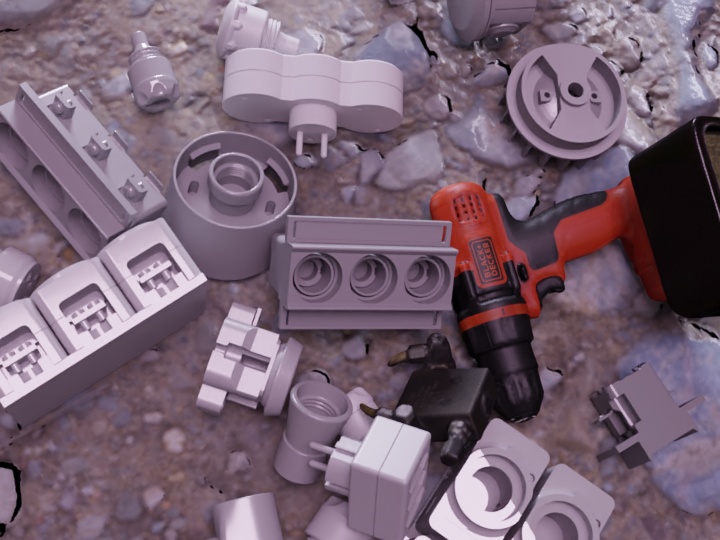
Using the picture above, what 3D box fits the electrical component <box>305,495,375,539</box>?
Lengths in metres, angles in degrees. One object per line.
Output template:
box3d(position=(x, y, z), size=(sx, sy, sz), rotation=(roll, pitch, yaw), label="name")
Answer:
box3d(position=(-0.020, 0.190, 0.733), size=(0.043, 0.043, 0.062), rotation=(36, 72, 2), label="electrical component")

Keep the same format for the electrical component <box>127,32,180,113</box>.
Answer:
box3d(position=(-0.161, -0.153, 0.819), size=(0.035, 0.035, 0.061), rotation=(-17, 74, -14), label="electrical component")

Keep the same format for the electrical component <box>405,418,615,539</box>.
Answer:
box3d(position=(0.081, 0.208, 0.735), size=(0.105, 0.060, 0.186), rotation=(35, 71, 2), label="electrical component")

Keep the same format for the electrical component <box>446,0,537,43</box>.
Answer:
box3d(position=(0.103, -0.224, 0.861), size=(0.051, 0.080, 0.080), rotation=(-7, 75, -16), label="electrical component")

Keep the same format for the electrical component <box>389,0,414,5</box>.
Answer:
box3d(position=(0.043, -0.269, 0.878), size=(0.079, 0.044, 0.077), rotation=(-26, 79, -3), label="electrical component")

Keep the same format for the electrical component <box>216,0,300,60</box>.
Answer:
box3d(position=(-0.079, -0.181, 0.837), size=(0.062, 0.048, 0.048), rotation=(17, 71, -12), label="electrical component")

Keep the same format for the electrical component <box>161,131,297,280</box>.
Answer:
box3d(position=(-0.095, -0.051, 0.793), size=(0.099, 0.064, 0.099), rotation=(7, 55, -10), label="electrical component")

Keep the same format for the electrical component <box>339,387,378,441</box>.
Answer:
box3d(position=(0.005, 0.116, 0.765), size=(0.035, 0.035, 0.061), rotation=(-34, 84, -17), label="electrical component")

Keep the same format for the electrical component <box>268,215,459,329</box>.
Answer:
box3d(position=(0.000, 0.000, 0.768), size=(0.121, 0.063, 0.078), rotation=(1, 102, -20), label="electrical component")

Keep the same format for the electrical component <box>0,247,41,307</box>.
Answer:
box3d(position=(-0.258, 0.001, 0.750), size=(0.055, 0.045, 0.045), rotation=(26, 71, -1), label="electrical component")

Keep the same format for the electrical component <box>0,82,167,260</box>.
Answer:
box3d(position=(-0.200, -0.070, 0.770), size=(0.121, 0.078, 0.063), rotation=(49, 50, 7), label="electrical component")

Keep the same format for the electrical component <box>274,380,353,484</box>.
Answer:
box3d(position=(-0.035, 0.114, 0.742), size=(0.044, 0.065, 0.044), rotation=(16, 28, -9), label="electrical component")

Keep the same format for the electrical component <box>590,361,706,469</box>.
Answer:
box3d(position=(0.209, 0.106, 0.798), size=(0.081, 0.042, 0.063), rotation=(-26, 78, -17), label="electrical component")

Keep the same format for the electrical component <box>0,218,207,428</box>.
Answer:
box3d(position=(-0.184, 0.033, 0.729), size=(0.150, 0.089, 0.061), rotation=(-33, 81, -17), label="electrical component")

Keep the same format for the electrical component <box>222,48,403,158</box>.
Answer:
box3d(position=(-0.036, -0.120, 0.820), size=(0.138, 0.052, 0.073), rotation=(4, 73, -8), label="electrical component")

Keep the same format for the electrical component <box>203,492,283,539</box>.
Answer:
box3d(position=(-0.089, 0.196, 0.719), size=(0.079, 0.044, 0.077), rotation=(-11, 75, -12), label="electrical component")

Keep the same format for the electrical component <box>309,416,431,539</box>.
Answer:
box3d(position=(0.001, 0.132, 0.707), size=(0.077, 0.065, 0.047), rotation=(16, 42, 16), label="electrical component")

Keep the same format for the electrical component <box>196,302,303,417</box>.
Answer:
box3d(position=(-0.075, 0.068, 0.754), size=(0.057, 0.058, 0.078), rotation=(19, 71, -1), label="electrical component")
